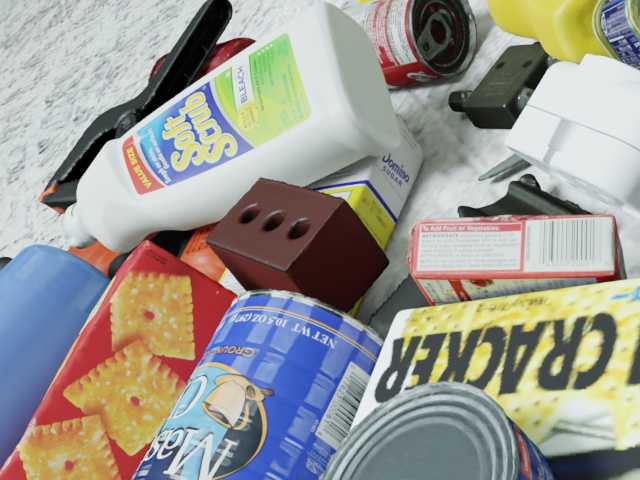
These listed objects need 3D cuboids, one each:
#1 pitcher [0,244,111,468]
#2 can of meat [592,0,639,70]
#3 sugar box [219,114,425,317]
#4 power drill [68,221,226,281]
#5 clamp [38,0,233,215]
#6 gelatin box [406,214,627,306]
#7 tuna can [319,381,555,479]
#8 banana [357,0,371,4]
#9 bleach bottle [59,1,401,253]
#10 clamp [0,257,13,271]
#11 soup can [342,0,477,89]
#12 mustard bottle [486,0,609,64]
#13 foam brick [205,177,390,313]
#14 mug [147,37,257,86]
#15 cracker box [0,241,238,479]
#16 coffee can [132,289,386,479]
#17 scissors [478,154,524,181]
[{"bbox_3d":[-0.234,0.118,0.704,0.145,0.149,0.242,-17,33,57],"label":"pitcher"},{"bbox_3d":[0.191,-0.124,0.523,0.102,0.057,0.084,-37,2,9],"label":"can of meat"},{"bbox_3d":[-0.004,0.001,0.673,0.094,0.048,0.176,-8,41,41],"label":"sugar box"},{"bbox_3d":[-0.099,-0.022,0.805,0.188,0.057,0.184,-17,36,39],"label":"power drill"},{"bbox_3d":[-0.130,-0.076,0.808,0.210,0.036,0.164,-39,43,15],"label":"clamp"},{"bbox_3d":[0.091,0.015,0.481,0.089,0.073,0.030,-1,68,20],"label":"gelatin box"},{"bbox_3d":[0.039,0.094,0.372,0.086,0.033,0.086,-31,33,23],"label":"tuna can"},{"bbox_3d":[0.025,-0.157,0.861,0.197,0.037,0.070,-53,8,-23],"label":"banana"},{"bbox_3d":[-0.074,-0.051,0.696,0.251,0.068,0.102,-28,61,27],"label":"bleach bottle"},{"bbox_3d":[-0.259,0.094,0.809,0.039,0.120,0.171,19,63,17],"label":"clamp"},{"bbox_3d":[0.053,-0.144,0.773,0.102,0.068,0.068,-4,47,49],"label":"soup can"},{"bbox_3d":[0.156,-0.160,0.666,0.096,0.058,0.192,-29,22,1],"label":"mustard bottle"},{"bbox_3d":[-0.013,0.006,0.584,0.078,0.051,0.053,17,60,49],"label":"foam brick"},{"bbox_3d":[-0.087,-0.113,0.874,0.082,0.093,0.117,-9,27,37],"label":"mug"},{"bbox_3d":[-0.137,0.124,0.579,0.213,0.072,0.164,-60,6,-30],"label":"cracker box"},{"bbox_3d":[-0.029,0.109,0.500,0.103,0.102,0.140,-8,44,45],"label":"coffee can"},{"bbox_3d":[0.182,-0.076,0.580,0.202,0.016,0.096,-38,30,8],"label":"scissors"}]
